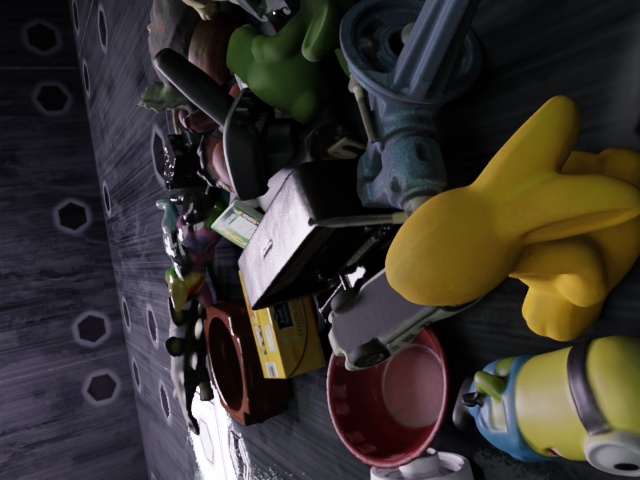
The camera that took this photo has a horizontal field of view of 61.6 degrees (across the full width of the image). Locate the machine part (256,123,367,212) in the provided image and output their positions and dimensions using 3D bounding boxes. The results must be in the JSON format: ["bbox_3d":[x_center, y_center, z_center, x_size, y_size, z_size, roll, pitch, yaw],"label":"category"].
[{"bbox_3d":[-0.018,-0.081,0.675,0.243,0.079,0.079,-23,79,61],"label":"machine part"}]

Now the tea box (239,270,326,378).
[{"bbox_3d":[-0.057,0.110,0.780,0.098,0.068,0.169,-26,76,63],"label":"tea box"}]

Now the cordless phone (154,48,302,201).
[{"bbox_3d":[-0.115,-0.144,0.611,0.089,0.184,0.147,-43,21,26],"label":"cordless phone"}]

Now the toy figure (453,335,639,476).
[{"bbox_3d":[0.174,0.118,0.395,0.180,0.082,0.089,-24,80,63],"label":"toy figure"}]

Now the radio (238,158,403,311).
[{"bbox_3d":[-0.001,-0.002,0.615,0.229,0.131,0.073,-49,57,54],"label":"radio"}]

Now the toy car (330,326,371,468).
[{"bbox_3d":[0.051,0.191,0.667,0.089,0.053,0.202,8,104,57],"label":"toy car"}]

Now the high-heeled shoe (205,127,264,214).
[{"bbox_3d":[-0.103,-0.110,0.855,0.249,0.086,0.145,26,93,39],"label":"high-heeled shoe"}]

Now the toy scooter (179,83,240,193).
[{"bbox_3d":[-0.143,-0.149,0.792,0.075,0.135,0.184,79,-172,-74],"label":"toy scooter"}]

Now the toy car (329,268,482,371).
[{"bbox_3d":[0.081,0.055,0.510,0.201,0.056,0.073,-42,54,32],"label":"toy car"}]

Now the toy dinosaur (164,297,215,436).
[{"bbox_3d":[-0.268,0.171,1.139,0.198,0.105,0.472,101,162,-53],"label":"toy dinosaur"}]

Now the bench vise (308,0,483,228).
[{"bbox_3d":[0.076,-0.130,0.417,0.240,0.129,0.223,109,169,-60],"label":"bench vise"}]

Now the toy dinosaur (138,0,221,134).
[{"bbox_3d":[-0.222,-0.336,0.864,0.404,0.131,0.192,123,147,-59],"label":"toy dinosaur"}]

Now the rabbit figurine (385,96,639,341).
[{"bbox_3d":[0.128,-0.001,0.344,0.162,0.173,0.122,118,138,-54],"label":"rabbit figurine"}]

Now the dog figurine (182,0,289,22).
[{"bbox_3d":[-0.121,-0.333,0.669,0.191,0.172,0.121,-117,18,-60],"label":"dog figurine"}]

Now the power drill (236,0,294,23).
[{"bbox_3d":[-0.003,-0.309,0.490,0.207,0.086,0.232,-59,29,-3],"label":"power drill"}]

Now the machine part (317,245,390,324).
[{"bbox_3d":[0.039,0.050,0.615,0.039,0.084,0.139,49,141,8],"label":"machine part"}]

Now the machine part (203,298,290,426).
[{"bbox_3d":[-0.134,0.211,0.968,0.202,0.087,0.200,2,100,59],"label":"machine part"}]

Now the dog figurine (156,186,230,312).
[{"bbox_3d":[-0.229,0.023,1.008,0.192,0.108,0.219,-14,79,41],"label":"dog figurine"}]

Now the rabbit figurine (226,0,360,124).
[{"bbox_3d":[-0.012,-0.226,0.586,0.170,0.121,0.159,-60,39,29],"label":"rabbit figurine"}]

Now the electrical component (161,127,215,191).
[{"bbox_3d":[-0.224,-0.151,0.985,0.058,0.115,0.134,65,150,21],"label":"electrical component"}]
